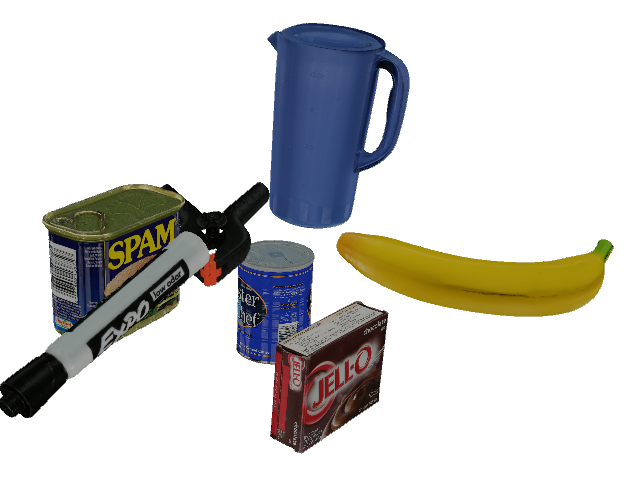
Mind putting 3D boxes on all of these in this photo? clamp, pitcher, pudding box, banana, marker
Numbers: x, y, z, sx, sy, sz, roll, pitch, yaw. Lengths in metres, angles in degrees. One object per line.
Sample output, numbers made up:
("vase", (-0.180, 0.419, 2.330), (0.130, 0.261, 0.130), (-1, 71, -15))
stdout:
("clamp", (-0.102, -0.014, 1.105), (0.120, 0.039, 0.171), (-11, 37, -7))
("pitcher", (0.010, -0.140, 1.331), (0.144, 0.243, 0.149), (-3, 25, -22))
("pudding box", (0.008, 0.110, 0.883), (0.039, 0.090, 0.113), (21, 29, 31))
("banana", (0.110, 0.024, 0.733), (0.197, 0.037, 0.069), (3, 26, -4))
("marker", (-0.094, 0.036, 0.471), (0.020, 0.020, 0.121), (0, 33, 43))

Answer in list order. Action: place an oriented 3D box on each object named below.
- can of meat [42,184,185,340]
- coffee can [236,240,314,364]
("can of meat", (-0.142, 0.016, 0.744), (0.058, 0.084, 0.101), (16, 26, 29))
("coffee can", (-0.062, 0.082, 1.443), (0.103, 0.140, 0.103), (2, 20, -1))
